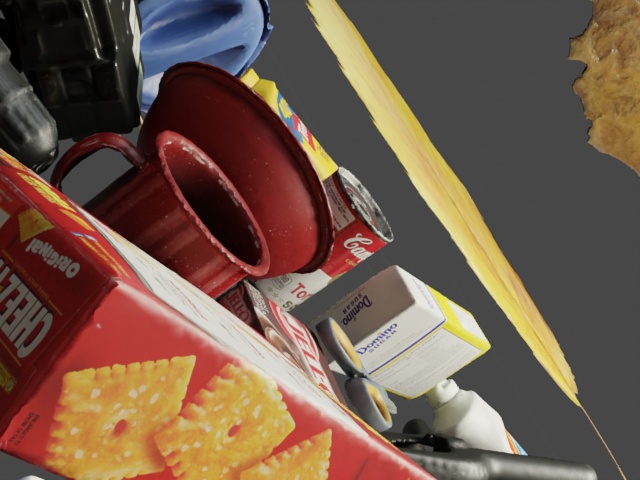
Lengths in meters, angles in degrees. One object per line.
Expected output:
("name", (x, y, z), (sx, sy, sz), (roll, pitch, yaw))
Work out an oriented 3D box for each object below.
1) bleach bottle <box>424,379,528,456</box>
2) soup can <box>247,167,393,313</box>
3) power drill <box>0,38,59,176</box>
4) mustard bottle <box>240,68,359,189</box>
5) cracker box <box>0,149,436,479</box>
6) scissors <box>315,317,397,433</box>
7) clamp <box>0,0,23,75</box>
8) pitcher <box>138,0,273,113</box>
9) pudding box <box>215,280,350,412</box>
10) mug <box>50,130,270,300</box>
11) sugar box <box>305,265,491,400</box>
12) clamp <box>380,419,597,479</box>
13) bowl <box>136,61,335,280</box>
("bleach bottle", (0.179, 0.231, 0.968), (0.251, 0.068, 0.102), (52, 14, 1))
("soup can", (-0.005, 0.001, 0.808), (0.068, 0.102, 0.068), (50, 14, -18))
("power drill", (-0.203, -0.091, 0.463), (0.184, 0.057, 0.187), (50, 11, -6))
("mustard bottle", (-0.036, -0.095, 1.036), (0.191, 0.058, 0.096), (50, 13, -15))
("cracker box", (-0.067, 0.054, 0.437), (0.164, 0.072, 0.213), (34, -5, 45))
("scissors", (0.031, 0.100, 0.799), (0.096, 0.016, 0.201), (60, 3, 5))
("clamp", (-0.195, -0.138, 0.640), (0.120, 0.039, 0.171), (50, 19, -41))
("pitcher", (-0.156, -0.225, 0.829), (0.243, 0.145, 0.149), (58, 1, 29))
("pudding box", (-0.021, 0.090, 0.674), (0.090, 0.039, 0.113), (40, 20, -47))
("mug", (-0.094, -0.006, 0.568), (0.117, 0.081, 0.093), (47, 15, -29))
("sugar box", (0.068, 0.081, 0.884), (0.176, 0.093, 0.048), (34, 23, -56))
("clamp", (0.083, 0.158, 0.777), (0.165, 0.036, 0.209), (8, -3, 43))
("bowl", (-0.067, -0.030, 0.677), (0.162, 0.055, 0.162), (35, -32, 26))
